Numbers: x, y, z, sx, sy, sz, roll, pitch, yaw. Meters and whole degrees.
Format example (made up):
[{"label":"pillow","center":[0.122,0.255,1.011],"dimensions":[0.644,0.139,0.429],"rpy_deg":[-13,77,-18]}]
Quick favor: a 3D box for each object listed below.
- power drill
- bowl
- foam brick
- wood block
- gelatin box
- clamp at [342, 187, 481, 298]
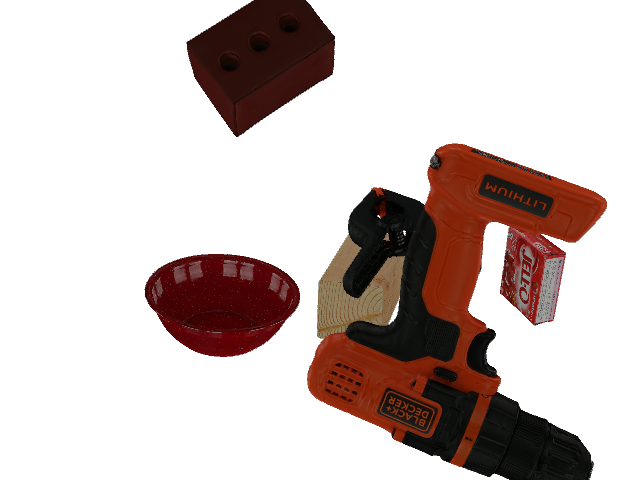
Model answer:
[{"label":"power drill","center":[0.103,0.048,0.648],"dimensions":[0.184,0.188,0.057],"rpy_deg":[22,10,5]},{"label":"bowl","center":[-0.104,0.075,1.121],"dimensions":[0.162,0.055,0.162],"rpy_deg":[4,28,-2]},{"label":"foam brick","center":[-0.037,-0.113,0.667],"dimensions":[0.078,0.053,0.051],"rpy_deg":[-35,-13,-9]},{"label":"wood block","center":[0.063,0.064,1.536],"dimensions":[0.091,0.090,0.206],"rpy_deg":[7,22,12]},{"label":"gelatin box","center":[0.233,0.037,1.182],"dimensions":[0.030,0.089,0.073],"rpy_deg":[-9,30,-21]},{"label":"clamp","center":[0.079,-0.002,0.974],"dimensions":[0.120,0.039,0.171],"rpy_deg":[0,31,0]}]
